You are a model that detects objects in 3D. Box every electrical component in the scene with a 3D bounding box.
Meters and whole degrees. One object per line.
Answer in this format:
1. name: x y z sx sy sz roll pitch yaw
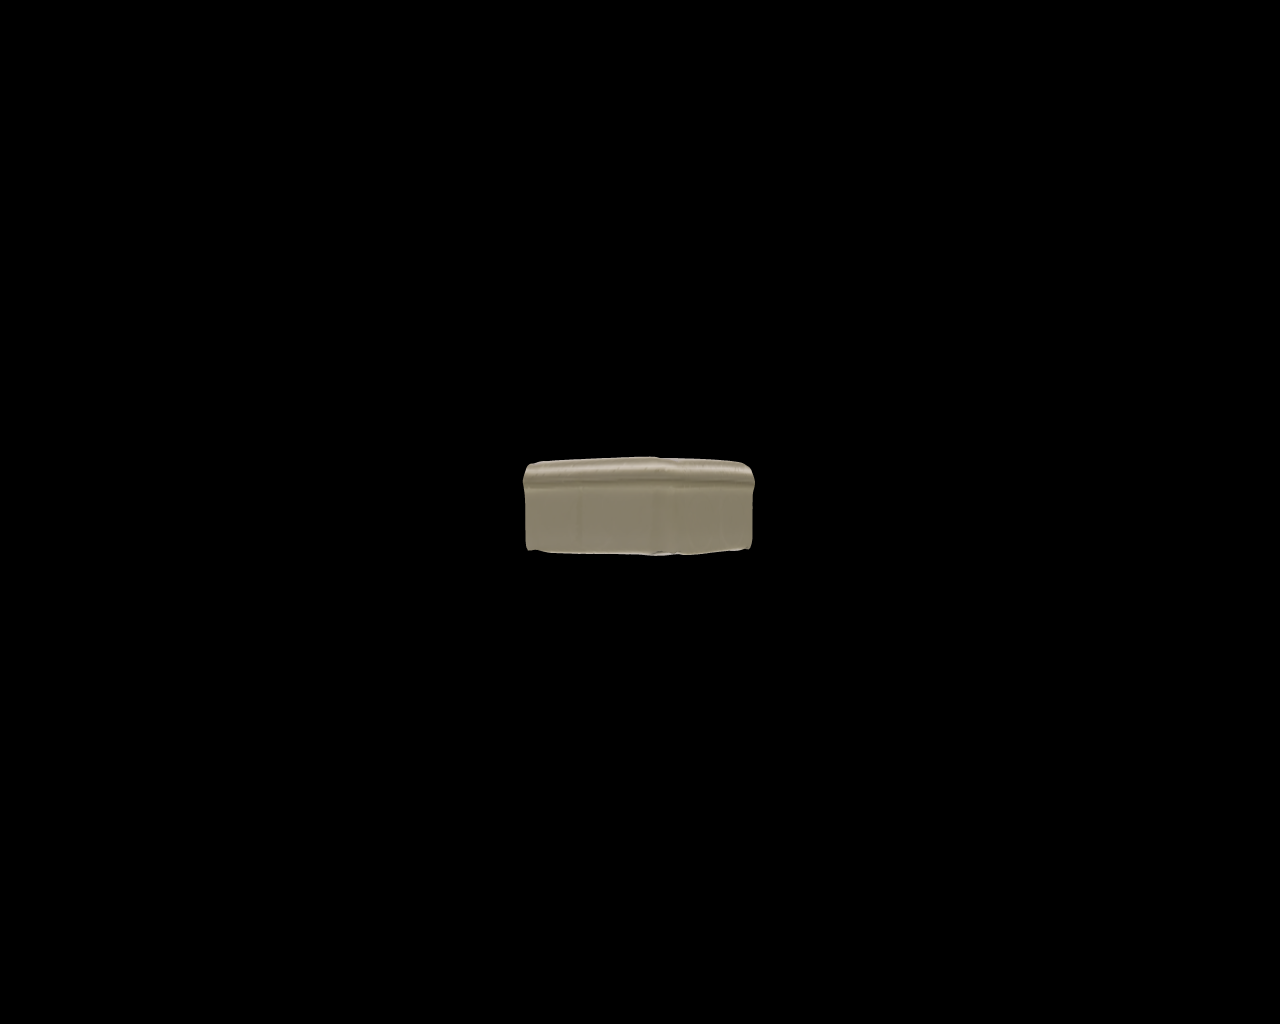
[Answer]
1. electrical component: 0.001 -0.003 0.650 0.109 0.056 0.109 0 0 32
